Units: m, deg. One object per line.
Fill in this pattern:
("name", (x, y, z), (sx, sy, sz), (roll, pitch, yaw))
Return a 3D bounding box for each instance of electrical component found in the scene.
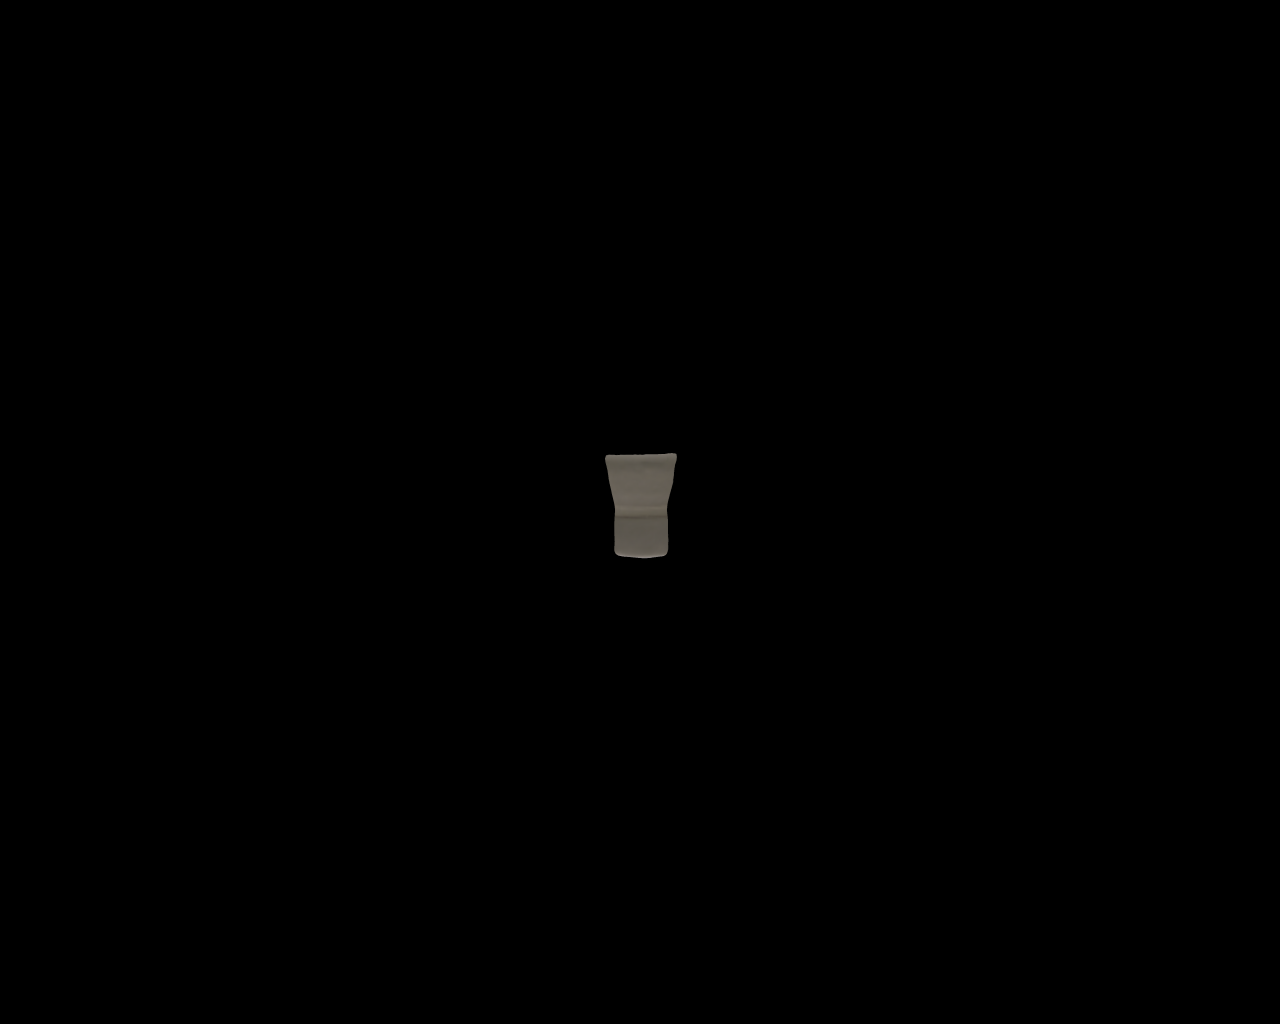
("electrical component", (0.001, -0.003, 0.650), (0.044, 0.065, 0.044), (0, 2, 0))
